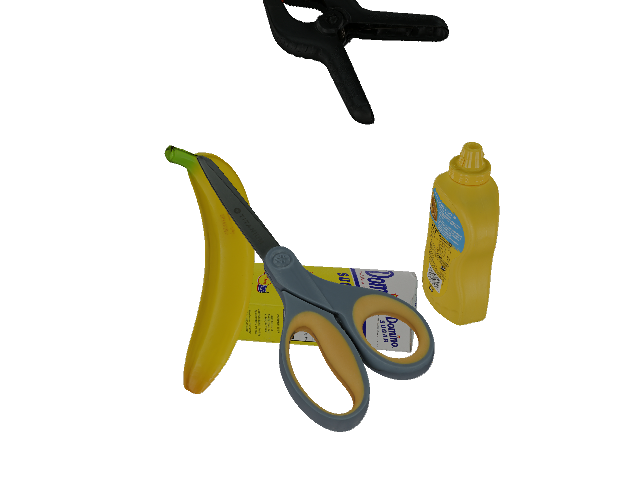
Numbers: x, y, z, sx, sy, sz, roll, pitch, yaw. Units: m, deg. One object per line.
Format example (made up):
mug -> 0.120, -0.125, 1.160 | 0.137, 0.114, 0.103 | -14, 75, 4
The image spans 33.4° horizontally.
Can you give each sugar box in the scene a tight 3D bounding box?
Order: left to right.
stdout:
sugar box -> -0.002, 0.058, 0.967 | 0.176, 0.048, 0.093 | 1, 23, 8

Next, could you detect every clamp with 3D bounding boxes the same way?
clamp -> 0.023, -0.187, 0.932 | 0.120, 0.171, 0.039 | -39, -21, -19

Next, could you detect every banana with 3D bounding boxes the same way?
banana -> -0.079, 0.016, 0.784 | 0.069, 0.198, 0.037 | -16, 26, -29

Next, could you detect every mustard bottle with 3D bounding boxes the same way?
mustard bottle -> 0.144, -0.014, 1.087 | 0.058, 0.192, 0.096 | -10, 38, -15

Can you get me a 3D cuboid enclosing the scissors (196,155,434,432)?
scissors -> -0.002, 0.016, 0.618 | 0.096, 0.202, 0.016 | -12, -35, -13
